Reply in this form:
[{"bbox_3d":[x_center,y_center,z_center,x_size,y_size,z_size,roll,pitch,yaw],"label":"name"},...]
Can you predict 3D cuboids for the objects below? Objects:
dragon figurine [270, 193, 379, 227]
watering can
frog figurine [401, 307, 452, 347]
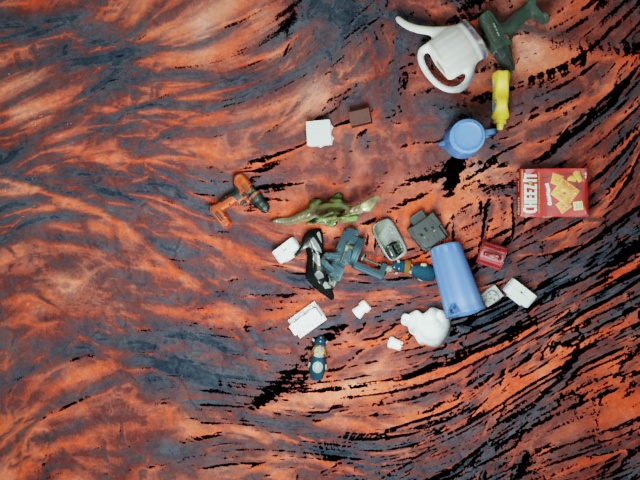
[{"bbox_3d":[0.005,-0.089,1.767,0.409,0.244,0.122,-14,94,8],"label":"dragon figurine"},{"bbox_3d":[0.428,-0.676,1.767,0.223,0.104,0.349,-32,84,7],"label":"watering can"},{"bbox_3d":[0.360,0.288,1.758,0.159,0.125,0.135,23,114,-2],"label":"frog figurine"}]
